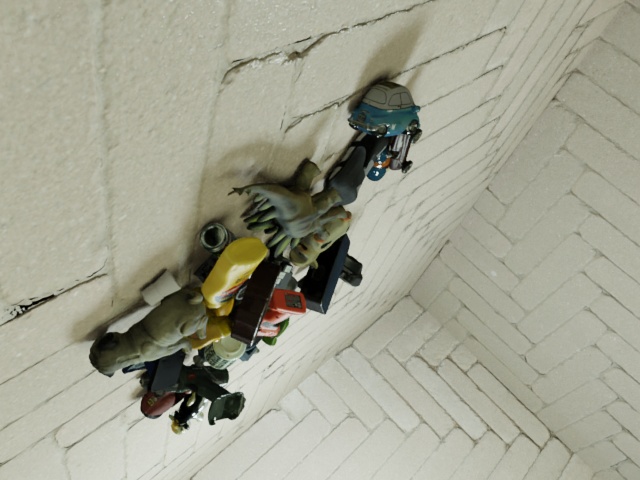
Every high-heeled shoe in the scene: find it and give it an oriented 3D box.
[{"bbox_3d":[0.082,-0.181,1.267,0.248,0.086,0.145,-40,-153,58],"label":"high-heeled shoe"}]

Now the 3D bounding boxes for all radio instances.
[{"bbox_3d":[0.014,0.084,1.510,0.131,0.073,0.229,65,42,-70],"label":"radio"}]

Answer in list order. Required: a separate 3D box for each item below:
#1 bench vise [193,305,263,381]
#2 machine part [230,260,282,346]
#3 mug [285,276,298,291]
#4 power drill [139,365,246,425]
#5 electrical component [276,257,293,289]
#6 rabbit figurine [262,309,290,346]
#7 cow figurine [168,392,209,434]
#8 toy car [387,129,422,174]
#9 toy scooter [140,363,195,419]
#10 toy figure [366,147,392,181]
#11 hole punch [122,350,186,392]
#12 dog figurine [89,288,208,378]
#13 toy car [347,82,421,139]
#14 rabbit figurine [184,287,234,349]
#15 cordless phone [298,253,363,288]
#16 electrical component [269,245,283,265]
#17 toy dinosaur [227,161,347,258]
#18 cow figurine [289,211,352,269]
[{"bbox_3d":[-0.226,0.272,1.432,0.223,0.129,0.240,-55,151,-20],"label":"bench vise"},{"bbox_3d":[-0.134,0.127,1.117,0.179,0.056,0.179,-158,-91,-87],"label":"machine part"},{"bbox_3d":[-0.098,0.141,1.492,0.107,0.110,0.080,-42,161,-57],"label":"mug"},{"bbox_3d":[-0.299,0.374,1.323,0.232,0.208,0.086,6,96,-47],"label":"power drill"},{"bbox_3d":[-0.125,0.102,1.376,0.134,0.058,0.115,-61,164,-1],"label":"electrical component"},{"bbox_3d":[-0.135,0.207,1.589,0.159,0.121,0.170,-54,180,5],"label":"rabbit figurine"},{"bbox_3d":[-0.351,0.460,1.449,0.167,0.068,0.098,-53,165,-1],"label":"cow figurine"},{"bbox_3d":[0.192,-0.232,1.314,0.053,0.089,0.202,-44,165,-16],"label":"toy car"},{"bbox_3d":[-0.390,0.391,1.430,0.135,0.075,0.184,-53,165,26],"label":"toy scooter"},{"bbox_3d":[0.140,-0.196,1.330,0.064,0.058,0.154,-19,162,-7],"label":"toy figure"},{"bbox_3d":[-0.366,0.264,1.204,0.115,0.092,0.142,-69,159,0],"label":"hole punch"},{"bbox_3d":[-0.322,0.170,1.010,0.190,0.121,0.172,-14,138,-50],"label":"dog figurine"},{"bbox_3d":[0.135,-0.271,1.102,0.161,0.109,0.102,-15,124,-39],"label":"toy car"},{"bbox_3d":[-0.251,0.176,1.201,0.162,0.122,0.173,-50,-179,25],"label":"rabbit figurine"},{"bbox_3d":[0.031,0.116,1.646,0.184,0.147,0.088,-37,153,-32],"label":"cordless phone"},{"bbox_3d":[-0.106,0.034,1.287,0.021,0.094,0.063,3,174,-19],"label":"electrical component"},{"bbox_3d":[-0.055,-0.060,1.126,0.198,0.105,0.471,-42,158,0],"label":"toy dinosaur"},{"bbox_3d":[-0.003,-0.004,1.411,0.195,0.086,0.127,-41,156,-15],"label":"cow figurine"}]
